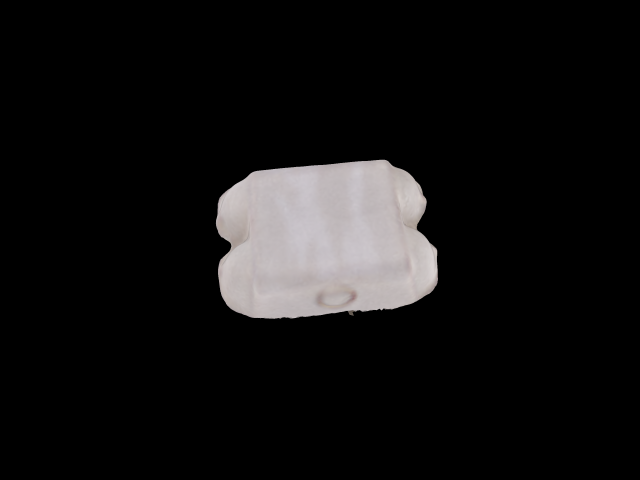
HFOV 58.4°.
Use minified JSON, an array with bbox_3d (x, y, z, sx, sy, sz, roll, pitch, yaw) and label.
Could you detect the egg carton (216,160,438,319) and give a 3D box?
[{"bbox_3d":[0.004,0.001,0.400,0.150,0.069,0.107,-6,63,-3],"label":"egg carton"}]
